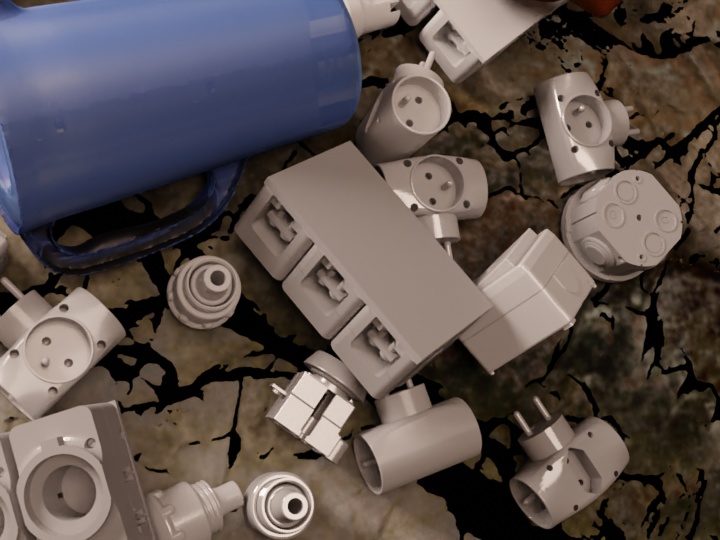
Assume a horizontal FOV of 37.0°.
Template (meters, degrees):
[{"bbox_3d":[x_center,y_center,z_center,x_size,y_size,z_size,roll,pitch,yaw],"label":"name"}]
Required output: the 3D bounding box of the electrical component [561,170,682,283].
[{"bbox_3d":[0.198,-0.033,0.813,0.080,0.051,0.080,4,77,-18],"label":"electrical component"}]

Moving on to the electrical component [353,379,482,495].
[{"bbox_3d":[0.033,0.102,0.732,0.077,0.043,0.079,-17,84,-21],"label":"electrical component"}]

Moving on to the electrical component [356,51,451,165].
[{"bbox_3d":[0.036,-0.119,0.763,0.043,0.077,0.079,26,70,-12],"label":"electrical component"}]

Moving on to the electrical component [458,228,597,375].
[{"bbox_3d":[0.104,0.022,0.750,0.061,0.096,0.062,49,38,-3],"label":"electrical component"}]

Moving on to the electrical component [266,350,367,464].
[{"bbox_3d":[-0.027,0.087,0.715,0.066,0.048,0.055,37,77,-8],"label":"electrical component"}]

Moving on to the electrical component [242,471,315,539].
[{"bbox_3d":[-0.049,0.150,0.684,0.043,0.062,0.043,4,78,-18],"label":"electrical component"}]

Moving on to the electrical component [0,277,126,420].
[{"bbox_3d":[-0.201,0.039,0.667,0.079,0.044,0.077,45,69,-4],"label":"electrical component"}]

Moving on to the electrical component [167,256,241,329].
[{"bbox_3d":[-0.098,0.011,0.698,0.048,0.062,0.048,4,77,-18],"label":"electrical component"}]

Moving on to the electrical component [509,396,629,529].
[{"bbox_3d":[0.138,0.128,0.762,0.077,0.043,0.079,-33,90,-22],"label":"electrical component"}]

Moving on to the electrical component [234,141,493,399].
[{"bbox_3d":[0.000,0.000,0.711,0.150,0.061,0.089,50,42,9],"label":"electrical component"}]

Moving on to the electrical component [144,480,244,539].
[{"bbox_3d":[-0.104,0.153,0.675,0.062,0.048,0.048,-21,85,-28],"label":"electrical component"}]

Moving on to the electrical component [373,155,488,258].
[{"bbox_3d":[0.051,-0.039,0.768,0.077,0.044,0.079,-5,79,-19],"label":"electrical component"}]

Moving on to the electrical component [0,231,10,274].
[{"bbox_3d":[-0.264,-0.024,0.650,0.096,0.062,0.061,42,68,-6],"label":"electrical component"}]

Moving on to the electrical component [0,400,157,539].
[{"bbox_3d":[-0.172,0.180,0.617,0.105,0.060,0.186,-18,84,3],"label":"electrical component"}]

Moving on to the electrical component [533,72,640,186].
[{"bbox_3d":[0.180,-0.110,0.827,0.079,0.044,0.077,-11,82,-20],"label":"electrical component"}]

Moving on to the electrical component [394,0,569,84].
[{"bbox_3d":[0.114,-0.238,0.824,0.186,0.060,0.105,-39,92,-22],"label":"electrical component"}]

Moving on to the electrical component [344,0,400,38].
[{"bbox_3d":[0.001,-0.191,0.788,0.046,0.040,0.040,-21,86,-28],"label":"electrical component"}]
